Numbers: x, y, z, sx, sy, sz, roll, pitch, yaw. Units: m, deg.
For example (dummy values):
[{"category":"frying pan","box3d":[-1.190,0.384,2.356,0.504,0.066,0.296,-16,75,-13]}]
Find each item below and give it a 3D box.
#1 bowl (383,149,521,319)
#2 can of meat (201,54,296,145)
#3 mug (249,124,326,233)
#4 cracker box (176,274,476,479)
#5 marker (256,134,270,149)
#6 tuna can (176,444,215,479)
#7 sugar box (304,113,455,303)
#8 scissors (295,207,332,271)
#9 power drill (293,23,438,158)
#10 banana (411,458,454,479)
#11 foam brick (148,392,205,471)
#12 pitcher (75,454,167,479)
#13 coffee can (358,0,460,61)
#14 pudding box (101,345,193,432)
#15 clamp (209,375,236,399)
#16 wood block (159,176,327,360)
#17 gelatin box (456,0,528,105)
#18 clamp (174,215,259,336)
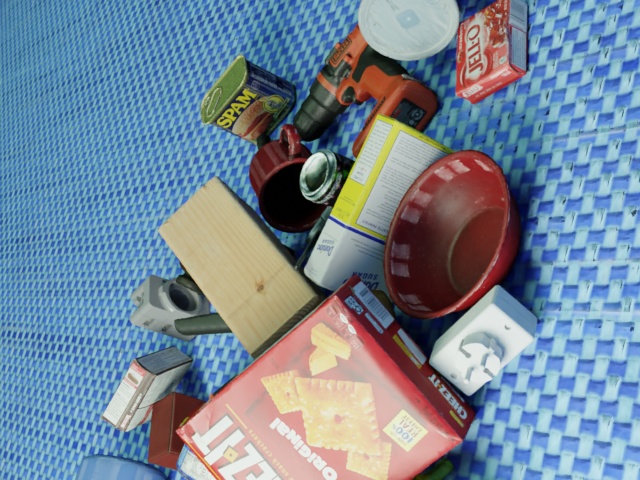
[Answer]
[{"category":"bowl","box3d":[0.130,0.002,0.973,0.162,0.055,0.162,-34,45,42]},{"category":"can of meat","box3d":[-0.093,-0.179,1.388,0.102,0.083,0.057,-44,39,33]},{"category":"mug","box3d":[-0.035,-0.077,1.224,0.081,0.093,0.117,-122,26,-58]},{"category":"cracker box","box3d":[0.002,0.161,0.940,0.214,0.164,0.072,-42,-3,22]},{"category":"marker","box3d":[-0.068,-0.089,1.358,0.020,0.020,0.121,-42,40,35]},{"category":"tuna can","box3d":[-0.111,0.245,1.151,0.086,0.086,0.034,25,94,58]},{"category":"sugar box","box3d":[0.062,-0.026,1.055,0.176,0.093,0.048,-63,31,7]},{"category":"scissors","box3d":[-0.007,0.001,1.132,0.096,0.016,0.201,-58,0,41]},{"category":"power drill","box3d":[0.045,-0.154,1.192,0.185,0.057,0.188,-54,34,20]},{"category":"banana","box3d":[0.076,0.283,0.896,0.070,0.037,0.198,-27,50,46]},{"category":"foam brick","box3d":[-0.169,0.231,1.278,0.051,0.052,0.078,-34,44,41]},{"category":"pitcher","box3d":[-0.248,0.382,1.248,0.145,0.149,0.242,142,143,-61]},{"category":"coffee can","box3d":[0.095,-0.272,1.125,0.103,0.102,0.140,-39,30,37]},{"category":"pudding box","box3d":[-0.213,0.184,1.326,0.090,0.039,0.113,-60,-12,12]},{"category":"clamp","box3d":[-0.074,0.198,1.172,0.172,0.039,0.120,-15,54,57]},{"category":"wood block","box3d":[-0.072,0.039,1.123,0.091,0.090,0.206,-43,53,2]},{"category":"gelatin box","box3d":[0.169,-0.189,1.057,0.073,0.030,0.089,-26,50,48]},{"category":"clamp","box3d":[-0.061,0.066,1.184,0.210,0.036,0.164,26,89,40]}]
